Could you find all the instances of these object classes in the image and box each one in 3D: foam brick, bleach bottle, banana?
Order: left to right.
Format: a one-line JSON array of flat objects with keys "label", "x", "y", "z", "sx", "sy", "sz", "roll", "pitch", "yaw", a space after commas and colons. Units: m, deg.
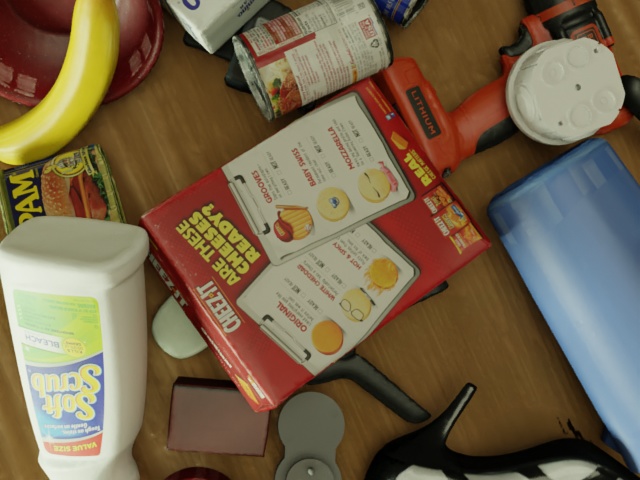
[{"label": "banana", "x": -0.197, "y": -0.113, "z": 0.801, "sx": 0.069, "sy": 0.037, "sz": 0.198, "roll": 26, "pitch": 127, "yaw": -35}, {"label": "bleach bottle", "x": -0.166, "y": 0.108, "z": 0.779, "sx": 0.103, "sy": 0.068, "sz": 0.251, "roll": 7, "pitch": 120, "yaw": 15}, {"label": "foam brick", "x": -0.078, "y": 0.138, "z": 0.836, "sx": 0.078, "sy": 0.053, "sz": 0.051, "roll": 5, "pitch": 89, "yaw": -3}]

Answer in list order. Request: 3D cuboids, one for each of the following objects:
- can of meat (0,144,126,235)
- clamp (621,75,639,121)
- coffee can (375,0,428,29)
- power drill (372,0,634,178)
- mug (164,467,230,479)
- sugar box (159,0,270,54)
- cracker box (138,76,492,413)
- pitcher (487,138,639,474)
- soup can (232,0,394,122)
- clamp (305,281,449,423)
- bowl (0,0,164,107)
[{"label": "can of meat", "x": -0.194, "y": -0.018, "z": 0.814, "sx": 0.084, "sy": 0.057, "sz": 0.102, "roll": -17, "pitch": 61, "yaw": -7}, {"label": "clamp", "x": 0.338, "y": -0.064, "z": 0.868, "sx": 0.164, "sy": 0.036, "sz": 0.210, "roll": -27, "pitch": 102, "yaw": -18}, {"label": "coffee can", "x": 0.036, "y": -0.243, "z": 0.817, "sx": 0.140, "sy": 0.103, "sz": 0.103, "roll": 35, "pitch": 87, "yaw": 2}, {"label": "power drill", "x": 0.140, "y": -0.145, "z": 0.852, "sx": 0.187, "sy": 0.057, "sz": 0.184, "roll": -25, "pitch": 91, "yaw": -4}, {"label": "mug", "x": -0.107, "y": 0.223, "z": 0.818, "sx": 0.117, "sy": 0.081, "sz": 0.093, "roll": -8, "pitch": 90, "yaw": -5}, {"label": "sugar box", "x": -0.112, "y": -0.236, "z": 0.819, "sx": 0.093, "sy": 0.048, "sz": 0.176, "roll": -45, "pitch": 74, "yaw": -4}, {"label": "cracker box", "x": -0.005, "y": 0.001, "z": 0.798, "sx": 0.213, "sy": 0.072, "sz": 0.164, "roll": -35, "pitch": 87, "yaw": -21}, {"label": "pitcher", "x": 0.242, "y": 0.042, "z": 0.819, "sx": 0.149, "sy": 0.145, "sz": 0.243, "roll": -32, "pitch": 89, "yaw": -1}, {"label": "soup can", "x": -0.005, "y": -0.139, "z": 0.790, "sx": 0.102, "sy": 0.068, "sz": 0.068, "roll": -25, "pitch": 91, "yaw": -6}, {"label": "clamp", "x": 0.023, "y": 0.069, "z": 0.849, "sx": 0.171, "sy": 0.039, "sz": 0.120, "roll": 17, "pitch": 81, "yaw": -14}, {"label": "bowl", "x": -0.198, "y": -0.176, "z": 0.805, "sx": 0.162, "sy": 0.162, "sz": 0.055, "roll": -3, "pitch": 46, "yaw": -4}]
